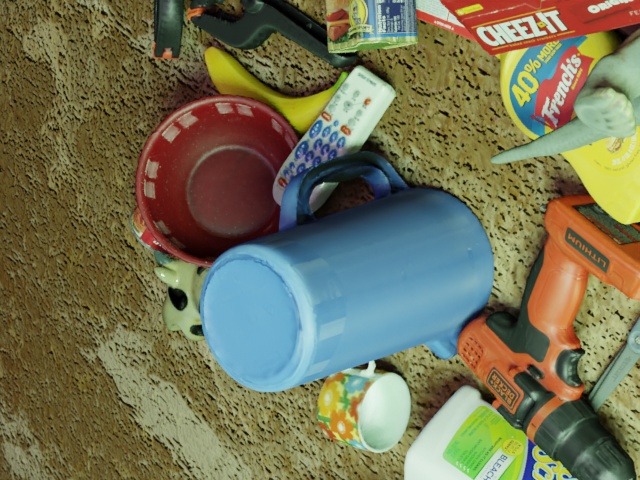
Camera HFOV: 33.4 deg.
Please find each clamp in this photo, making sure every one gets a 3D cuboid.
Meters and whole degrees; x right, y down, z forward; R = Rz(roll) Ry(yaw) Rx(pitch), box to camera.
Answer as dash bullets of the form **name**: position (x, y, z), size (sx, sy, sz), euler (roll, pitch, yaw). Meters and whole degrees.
- **clamp**: position (-0.147, -0.260, 1.052), size (0.120, 0.039, 0.171), euler (-108, 19, -70)
- **clamp**: position (-0.048, -0.221, 0.992), size (0.210, 0.036, 0.164), euler (-13, 91, 47)

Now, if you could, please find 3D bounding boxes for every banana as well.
- **banana**: position (-0.043, -0.136, 1.008), size (0.198, 0.037, 0.069), euler (18, 98, 40)

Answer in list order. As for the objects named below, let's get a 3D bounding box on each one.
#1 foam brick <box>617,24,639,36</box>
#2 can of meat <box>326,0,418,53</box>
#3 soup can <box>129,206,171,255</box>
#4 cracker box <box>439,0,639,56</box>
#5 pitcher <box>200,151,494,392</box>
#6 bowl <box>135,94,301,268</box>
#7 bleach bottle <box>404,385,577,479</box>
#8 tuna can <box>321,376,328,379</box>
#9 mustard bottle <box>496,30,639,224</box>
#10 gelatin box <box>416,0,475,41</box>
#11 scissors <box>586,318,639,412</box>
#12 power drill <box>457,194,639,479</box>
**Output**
- **foam brick**: position (0.217, -0.175, 0.734), size (0.078, 0.052, 0.051), euler (44, 126, 29)
- **can of meat**: position (0.040, -0.200, 0.876), size (0.102, 0.057, 0.084), euler (-165, 70, -69)
- **soup can**: position (-0.145, -0.041, 1.104), size (0.102, 0.068, 0.068), euler (-48, 66, 39)
- **cracker box**: position (0.182, -0.230, 0.668), size (0.164, 0.072, 0.213), euler (-5, 57, 44)
- **pitcher**: position (0.019, 0.028, 0.836), size (0.149, 0.242, 0.145), euler (31, 116, 29)
- **bowl**: position (-0.086, -0.050, 0.987), size (0.162, 0.055, 0.162), euler (-1, 81, 7)
- **bleach bottle**: position (0.192, 0.211, 0.824), size (0.251, 0.102, 0.068), euler (26, 141, 30)
- **tuna can**: position (-0.021, 0.110, 1.003), size (0.086, 0.085, 0.034), euler (-4, 97, 44)
- **mustard bottle**: position (0.188, -0.107, 0.773), size (0.192, 0.058, 0.096), euler (49, 126, 26)
- **gelatin box**: position (0.116, -0.209, 0.841), size (0.073, 0.030, 0.089), euler (31, 120, 37)
- **scissors**: position (0.254, 0.075, 0.778), size (0.096, 0.016, 0.202), euler (30, 119, 36)
- **power drill**: position (0.192, 0.075, 0.792), size (0.185, 0.057, 0.188), euler (47, 130, 36)
